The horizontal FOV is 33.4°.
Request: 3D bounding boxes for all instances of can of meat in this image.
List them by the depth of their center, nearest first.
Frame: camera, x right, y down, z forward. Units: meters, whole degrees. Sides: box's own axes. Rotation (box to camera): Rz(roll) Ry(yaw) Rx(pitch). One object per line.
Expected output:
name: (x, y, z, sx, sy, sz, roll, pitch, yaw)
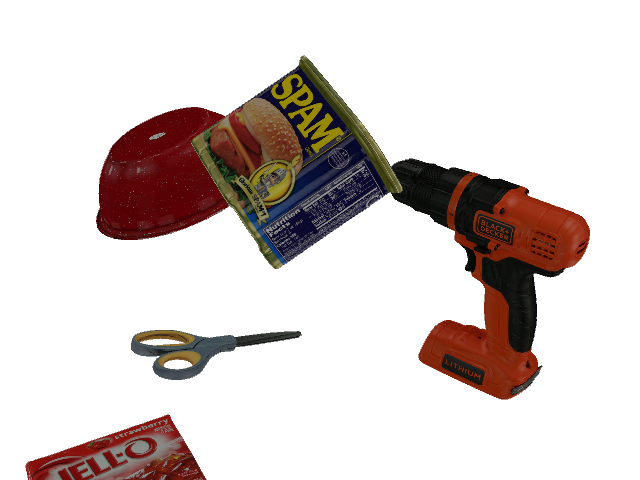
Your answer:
can of meat: (-0.016, -0.044, 0.604, 0.084, 0.102, 0.057, -35, -44, 1)

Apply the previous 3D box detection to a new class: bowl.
bowl: (-0.126, -0.067, 0.903, 0.162, 0.055, 0.162, -17, 28, 10)

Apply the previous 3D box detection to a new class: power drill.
power drill: (0.130, 0.032, 0.917, 0.185, 0.188, 0.057, 24, 38, 32)

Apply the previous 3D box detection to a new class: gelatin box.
gelatin box: (-0.114, 0.140, 0.599, 0.089, 0.030, 0.073, -16, 28, -20)

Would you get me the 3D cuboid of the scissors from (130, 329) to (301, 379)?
scissors: (-0.108, 0.125, 1.186, 0.201, 0.016, 0.096, 3, 26, -16)
